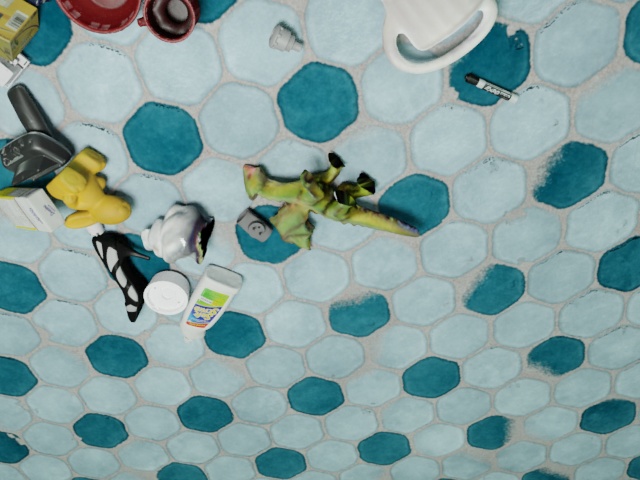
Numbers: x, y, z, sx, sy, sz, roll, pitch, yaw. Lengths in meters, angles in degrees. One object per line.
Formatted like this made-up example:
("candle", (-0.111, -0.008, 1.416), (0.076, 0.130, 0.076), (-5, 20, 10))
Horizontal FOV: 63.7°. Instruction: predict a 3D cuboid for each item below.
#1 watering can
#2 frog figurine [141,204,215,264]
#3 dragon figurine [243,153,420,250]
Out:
("watering can", (0.242, -0.455, 0.912), (0.344, 0.106, 0.222), (-37, 114, 21))
("frog figurine", (-0.339, -0.016, 1.182), (0.159, 0.122, 0.137), (8, 89, 5))
("dragon figurine", (0.004, -0.059, 1.181), (0.407, 0.125, 0.239), (34, 134, -17))
